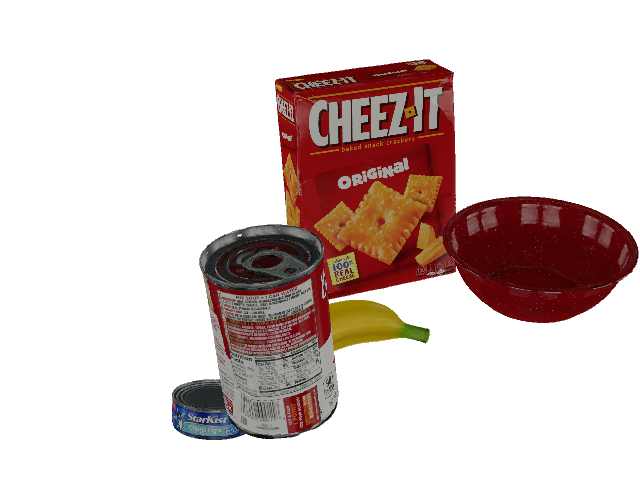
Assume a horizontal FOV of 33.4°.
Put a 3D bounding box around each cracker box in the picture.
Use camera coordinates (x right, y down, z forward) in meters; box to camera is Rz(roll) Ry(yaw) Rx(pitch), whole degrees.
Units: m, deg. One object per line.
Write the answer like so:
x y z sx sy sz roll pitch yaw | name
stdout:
0.049 -0.058 1.050 0.164 0.214 0.072 -10 23 -16 | cracker box

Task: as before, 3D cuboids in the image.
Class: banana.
0.001 0.081 0.828 0.070 0.037 0.197 20 28 40 | banana

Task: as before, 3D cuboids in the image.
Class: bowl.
0.182 0.022 0.902 0.162 0.055 0.162 0 30 0 | bowl

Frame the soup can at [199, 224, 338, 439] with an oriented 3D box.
-0.027 0.051 0.598 0.068 0.102 0.068 -5 27 2 | soup can

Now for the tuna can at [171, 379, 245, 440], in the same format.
-0.109 0.172 1.088 0.086 0.034 0.086 3 13 -1 | tuna can
